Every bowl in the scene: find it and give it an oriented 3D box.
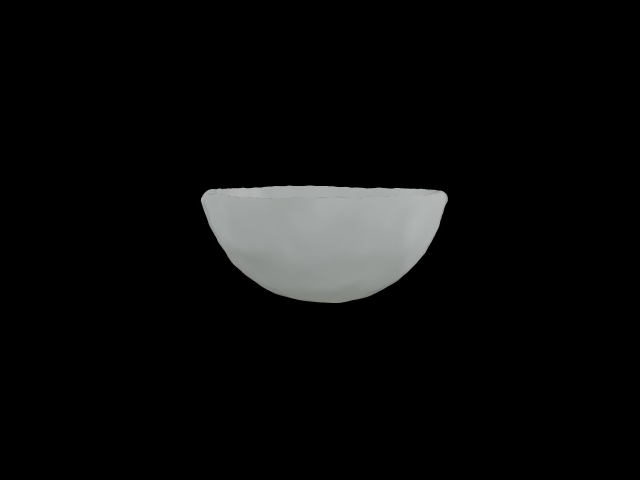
[{"bbox_3d":[0.004,0.001,0.400,0.167,0.075,0.167,0,7,0],"label":"bowl"}]
